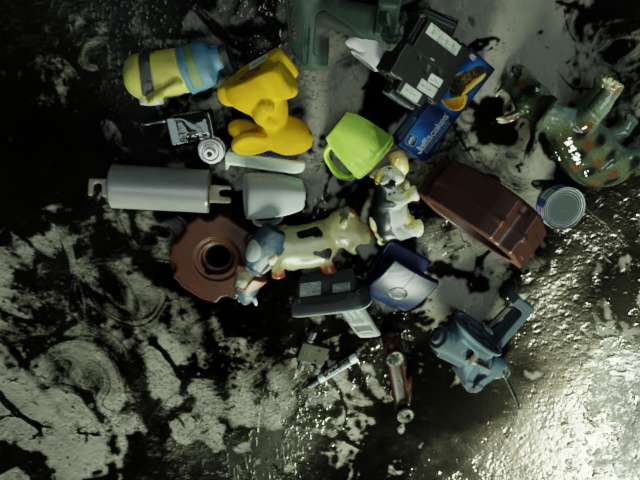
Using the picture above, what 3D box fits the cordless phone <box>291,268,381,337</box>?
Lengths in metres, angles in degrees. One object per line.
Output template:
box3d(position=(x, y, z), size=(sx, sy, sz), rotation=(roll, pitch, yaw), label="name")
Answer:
box3d(position=(0.037, 0.144, 1.048), size=(0.147, 0.089, 0.184), rotation=(-10, 141, 18), label="cordless phone")

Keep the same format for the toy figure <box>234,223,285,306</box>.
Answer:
box3d(position=(-0.114, 0.045, 0.945), size=(0.058, 0.064, 0.154), rotation=(22, 102, -23), label="toy figure")

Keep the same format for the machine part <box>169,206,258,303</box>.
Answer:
box3d(position=(-0.189, 0.029, 0.995), size=(0.179, 0.056, 0.179), rotation=(-2, 108, -5), label="machine part")

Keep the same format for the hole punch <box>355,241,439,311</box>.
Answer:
box3d(position=(0.152, 0.079, 1.034), size=(0.142, 0.092, 0.115), rotation=(26, 107, -17), label="hole punch")

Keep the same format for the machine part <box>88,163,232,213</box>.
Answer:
box3d(position=(-0.276, -0.090, 0.935), size=(0.243, 0.079, 0.079), rotation=(3, 108, -6), label="machine part")

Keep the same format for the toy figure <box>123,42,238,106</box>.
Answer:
box3d(position=(-0.230, -0.278, 0.879), size=(0.180, 0.082, 0.089), rotation=(-18, 96, 5), label="toy figure")

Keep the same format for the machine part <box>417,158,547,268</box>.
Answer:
box3d(position=(0.283, -0.048, 0.930), size=(0.087, 0.202, 0.201), rotation=(-56, 150, 5), label="machine part")

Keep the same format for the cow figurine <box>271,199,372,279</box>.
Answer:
box3d(position=(-0.002, -0.003, 0.994), size=(0.195, 0.085, 0.127), rotation=(-6, 110, 0), label="cow figurine")

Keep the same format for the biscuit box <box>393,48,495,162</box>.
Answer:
box3d(position=(0.214, -0.237, 0.951), size=(0.063, 0.059, 0.202), rotation=(34, 102, -16), label="biscuit box")

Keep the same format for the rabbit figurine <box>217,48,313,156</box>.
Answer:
box3d(position=(-0.083, -0.205, 0.904), size=(0.162, 0.122, 0.173), rotation=(-33, 127, 7), label="rabbit figurine")

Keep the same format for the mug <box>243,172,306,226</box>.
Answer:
box3d(position=(-0.082, -0.069, 0.965), size=(0.107, 0.081, 0.109), rotation=(-4, 126, -12), label="mug")

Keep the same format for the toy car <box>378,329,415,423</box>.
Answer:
box3d(position=(0.160, 0.278, 1.097), size=(0.053, 0.089, 0.201), rotation=(-14, 109, -3), label="toy car")

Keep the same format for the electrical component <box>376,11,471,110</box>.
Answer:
box3d(position=(0.162, -0.285, 0.881), size=(0.115, 0.058, 0.134), rotation=(27, 102, -27), label="electrical component")

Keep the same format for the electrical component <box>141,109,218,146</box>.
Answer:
box3d(position=(-0.237, -0.189, 0.908), size=(0.119, 0.075, 0.047), rotation=(-13, 109, -7), label="electrical component")

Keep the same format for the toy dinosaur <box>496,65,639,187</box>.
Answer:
box3d(position=(0.496, -0.170, 0.981), size=(0.404, 0.131, 0.192), rotation=(36, 113, -20), label="toy dinosaur")

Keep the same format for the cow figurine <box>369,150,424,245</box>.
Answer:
box3d(position=(0.129, -0.076, 0.985), size=(0.098, 0.068, 0.167), rotation=(-16, 109, -6), label="cow figurine")

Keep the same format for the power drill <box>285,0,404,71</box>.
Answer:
box3d(position=(0.030, -0.378, 0.830), size=(0.208, 0.086, 0.231), rotation=(15, 114, 26), label="power drill")

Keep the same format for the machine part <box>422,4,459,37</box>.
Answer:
box3d(position=(0.184, -0.326, 0.931), size=(0.084, 0.039, 0.138), rotation=(20, 103, -18), label="machine part")

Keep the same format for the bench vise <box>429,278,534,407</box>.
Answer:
box3d(position=(0.346, 0.196, 1.077), size=(0.223, 0.129, 0.240), rotation=(33, 108, -15), label="bench vise")

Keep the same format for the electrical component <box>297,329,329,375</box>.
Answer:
box3d(position=(-0.012, 0.229, 1.097), size=(0.063, 0.021, 0.094), rotation=(15, 105, -11), label="electrical component")
